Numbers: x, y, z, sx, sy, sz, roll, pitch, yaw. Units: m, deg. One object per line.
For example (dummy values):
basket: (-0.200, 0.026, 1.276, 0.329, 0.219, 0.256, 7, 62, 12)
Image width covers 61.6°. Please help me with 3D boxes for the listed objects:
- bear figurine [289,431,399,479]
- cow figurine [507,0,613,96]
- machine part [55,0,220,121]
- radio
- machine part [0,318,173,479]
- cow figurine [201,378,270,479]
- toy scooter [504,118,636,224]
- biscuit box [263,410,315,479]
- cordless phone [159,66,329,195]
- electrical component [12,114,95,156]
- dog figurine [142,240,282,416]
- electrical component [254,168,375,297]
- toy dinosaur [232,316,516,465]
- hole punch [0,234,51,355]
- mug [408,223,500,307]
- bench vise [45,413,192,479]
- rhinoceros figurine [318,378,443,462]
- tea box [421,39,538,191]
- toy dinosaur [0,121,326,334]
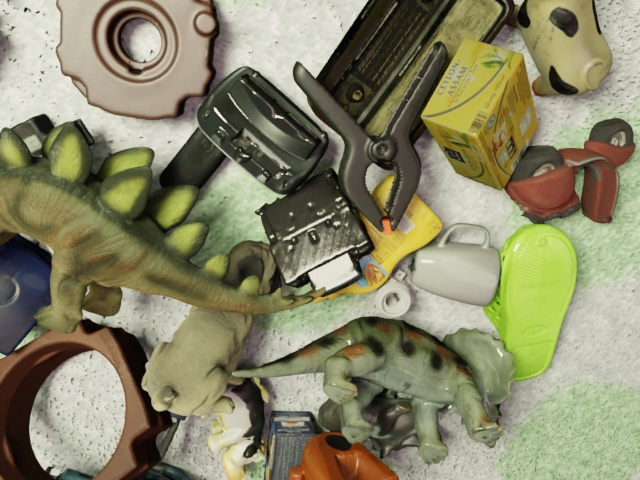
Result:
bear figurine: (0.006, 0.365, 0.718, 0.120, 0.132, 0.195, 12, 99, -30)
cow figurine: (0.266, -0.251, 0.595, 0.085, 0.127, 0.194, -31, 113, 1)
machine part: (-0.195, -0.215, 0.582, 0.179, 0.056, 0.179, -2, 111, -6)
radio: (0.093, -0.209, 0.614, 0.131, 0.073, 0.229, 33, 102, -17)
machine part: (-0.299, 0.214, 0.651, 0.201, 0.087, 0.201, -30, 70, -3)
cow figurine: (-0.111, 0.260, 0.759, 0.098, 0.068, 0.167, -16, 112, -9)
toy scooter: (0.328, -0.069, 0.699, 0.184, 0.075, 0.135, -20, 112, -5)
biscuit box: (-0.051, 0.355, 0.803, 0.063, 0.059, 0.202, 4, 109, -11)
cordless phone: (-0.095, -0.092, 0.630, 0.146, 0.089, 0.184, 41, 110, -10)
electrical component: (-0.313, -0.103, 0.608, 0.119, 0.048, 0.074, -28, 112, 2)
dog figurine: (-0.124, 0.095, 0.639, 0.121, 0.172, 0.190, 22, 105, -3)
electrical component: (-0.001, -0.002, 0.646, 0.115, 0.058, 0.134, -30, 75, 10)
toy dinosaur: (0.101, 0.165, 0.700, 0.405, 0.192, 0.131, 25, 123, -11)
hole punch: (-0.376, 0.060, 0.639, 0.142, 0.092, 0.116, 38, 97, -15)
mug: (0.175, 0.030, 0.709, 0.107, 0.081, 0.109, 7, 115, -2)
bench vise: (-0.252, 0.308, 0.733, 0.224, 0.129, 0.240, 26, 84, -6)
rhinoceros figurine: (0.093, 0.266, 0.784, 0.190, 0.073, 0.112, 18, 105, -13)
tea box: (0.184, -0.132, 0.600, 0.098, 0.068, 0.169, -60, 149, -1)
toy dinosaur: (-0.230, -0.004, 0.564, 0.471, 0.105, 0.198, 28, 103, -10)
